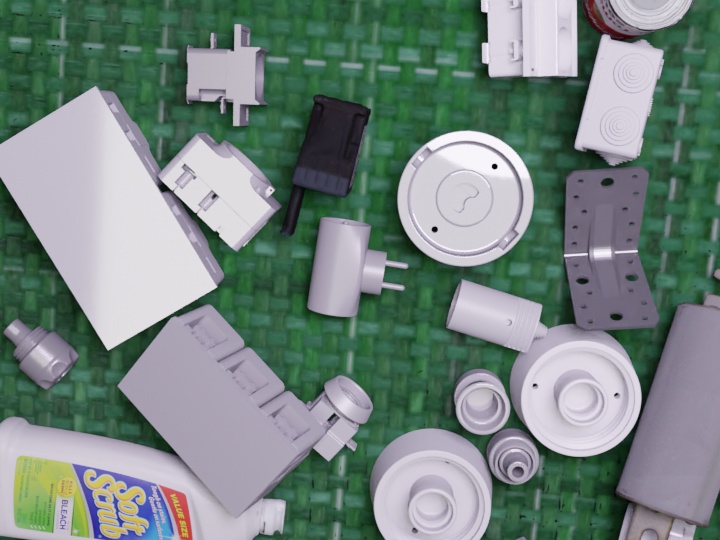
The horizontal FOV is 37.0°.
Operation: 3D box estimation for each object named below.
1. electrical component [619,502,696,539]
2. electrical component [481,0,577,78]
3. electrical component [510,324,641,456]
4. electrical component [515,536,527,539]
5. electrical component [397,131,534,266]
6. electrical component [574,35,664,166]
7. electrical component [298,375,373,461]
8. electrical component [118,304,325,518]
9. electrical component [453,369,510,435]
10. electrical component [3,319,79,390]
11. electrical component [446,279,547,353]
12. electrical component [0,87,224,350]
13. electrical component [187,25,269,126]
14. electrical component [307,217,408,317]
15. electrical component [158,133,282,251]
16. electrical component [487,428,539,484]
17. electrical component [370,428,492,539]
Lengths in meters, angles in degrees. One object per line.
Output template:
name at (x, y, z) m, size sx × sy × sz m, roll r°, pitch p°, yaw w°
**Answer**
electrical component at (0.251, 0.231, 0.915) m, size 0.057 × 0.078 × 0.058 m, roll 14°, pitch 139°, yaw 19°
electrical component at (0.134, -0.214, 0.853) m, size 0.063 × 0.079 × 0.121 m, roll 3°, pitch 99°, yaw 31°
electrical component at (0.183, 0.104, 0.902) m, size 0.108 × 0.060 × 0.108 m, roll 0°, pitch 98°, yaw 2°
electrical component at (0.143, 0.277, 0.928) m, size 0.061 × 0.061 × 0.096 m, roll -34°, pitch 96°, yaw 7°
electrical component at (0.085, -0.060, 0.882) m, size 0.108 × 0.060 × 0.108 m, roll 0°, pitch 98°, yaw 2°
electrical component at (0.206, -0.133, 0.848) m, size 0.048 × 0.100 × 0.099 m, roll 15°, pitch 99°, yaw 13°
electrical component at (-0.022, 0.124, 0.921) m, size 0.066 × 0.048 × 0.055 m, roll 42°, pitch 105°, yaw -4°
electrical component at (-0.113, 0.114, 0.894) m, size 0.150 × 0.062 × 0.089 m, roll 46°, pitch 117°, yaw 9°
electrical component at (0.102, 0.110, 0.909) m, size 0.045 × 0.055 × 0.045 m, roll 0°, pitch 98°, yaw 2°
electrical component at (-0.277, 0.069, 0.924) m, size 0.062 × 0.043 × 0.043 m, roll 43°, pitch 98°, yaw -3°
electrical component at (0.117, 0.040, 0.904) m, size 0.081 × 0.043 × 0.043 m, roll 18°, pitch 99°, yaw 0°
electrical component at (-0.207, -0.044, 0.896) m, size 0.105 × 0.060 × 0.186 m, roll -30°, pitch 96°, yaw 6°
electrical component at (-0.110, -0.160, 0.885) m, size 0.064 × 0.042 × 0.081 m, roll 2°, pitch 98°, yaw 6°
electrical component at (0.000, 0.000, 0.903) m, size 0.079 × 0.043 × 0.077 m, roll 9°, pitch 98°, yaw 1°
electrical component at (-0.112, -0.069, 0.894) m, size 0.089 × 0.050 × 0.055 m, roll 44°, pitch 98°, yaw -4°
electrical component at (0.131, 0.161, 0.911) m, size 0.043 × 0.062 × 0.043 m, roll 0°, pitch 98°, yaw 2°
electrical component at (0.061, 0.196, 0.920) m, size 0.108 × 0.060 × 0.108 m, roll 0°, pitch 98°, yaw 2°
